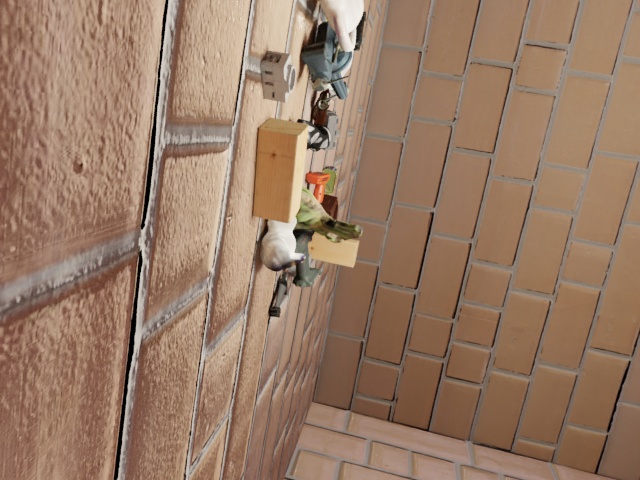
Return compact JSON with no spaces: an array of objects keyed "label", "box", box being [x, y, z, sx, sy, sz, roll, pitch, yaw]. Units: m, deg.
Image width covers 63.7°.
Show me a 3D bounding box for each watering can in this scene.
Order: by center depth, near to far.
[{"label":"watering can","box":[0.050,-0.649,1.305,0.221,0.104,0.354,49,38,-63]}]

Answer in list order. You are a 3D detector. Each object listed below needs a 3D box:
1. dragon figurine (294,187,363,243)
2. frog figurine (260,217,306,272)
[{"label":"dragon figurine","box":[0.004,-0.071,1.412,0.405,0.243,0.123,79,29,-76]},{"label":"frog figurine","box":[-0.106,-0.006,1.299,0.159,0.122,0.138,65,21,-1]}]
